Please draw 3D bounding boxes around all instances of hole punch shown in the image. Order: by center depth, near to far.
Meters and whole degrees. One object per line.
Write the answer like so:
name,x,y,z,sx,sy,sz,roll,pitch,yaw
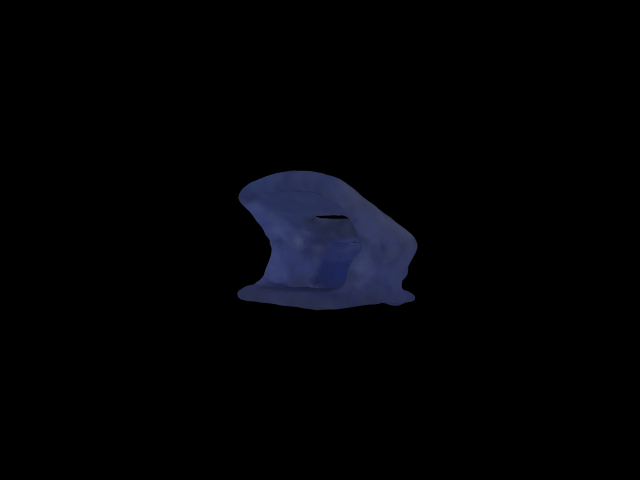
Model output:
hole punch,0.004,0.001,0.400,0.101,0.091,0.108,0,0,-43
